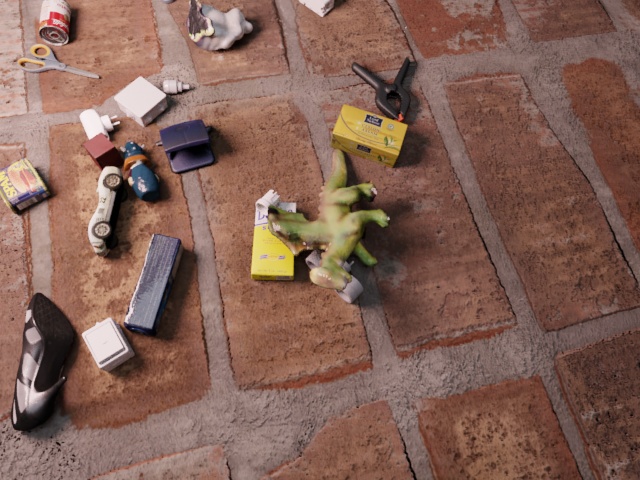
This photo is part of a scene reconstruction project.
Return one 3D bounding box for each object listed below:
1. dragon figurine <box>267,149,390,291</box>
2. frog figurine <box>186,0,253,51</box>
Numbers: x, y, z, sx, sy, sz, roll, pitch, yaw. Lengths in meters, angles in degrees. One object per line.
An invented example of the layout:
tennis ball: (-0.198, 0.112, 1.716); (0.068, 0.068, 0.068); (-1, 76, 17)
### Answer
dragon figurine: (0.003, -0.056, 1.116); (0.243, 0.119, 0.419); (-2, 49, -25)
frog figurine: (-0.267, -0.564, 1.365); (0.139, 0.120, 0.161); (45, 34, 21)
